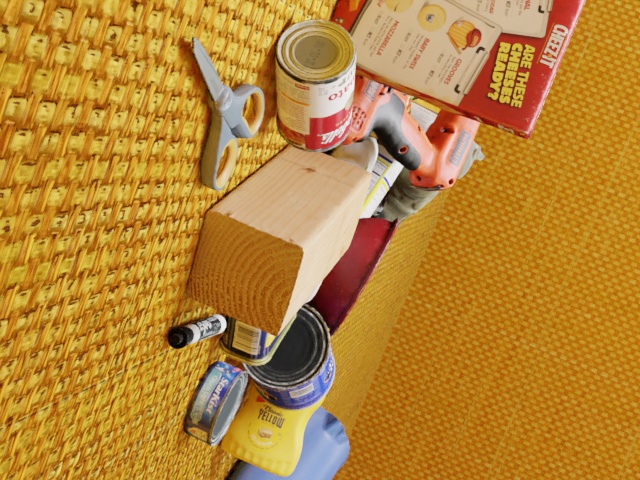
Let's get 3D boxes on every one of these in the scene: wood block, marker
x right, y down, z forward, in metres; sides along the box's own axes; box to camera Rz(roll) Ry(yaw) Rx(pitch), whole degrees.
[{"bbox_3d":[-0.031,-0.008,0.972,0.205,0.091,0.090,-48,158,-62],"label":"wood block"},{"bbox_3d":[-0.110,0.082,0.959,0.121,0.020,0.020,-9,121,-78],"label":"marker"}]

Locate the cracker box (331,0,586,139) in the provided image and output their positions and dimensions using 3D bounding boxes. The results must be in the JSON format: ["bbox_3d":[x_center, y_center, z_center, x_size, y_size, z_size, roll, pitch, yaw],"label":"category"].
[{"bbox_3d":[0.129,-0.209,1.011,0.072,0.214,0.164,-2,114,-78],"label":"cracker box"}]

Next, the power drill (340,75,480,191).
[{"bbox_3d":[0.092,-0.152,1.141,0.187,0.057,0.184,35,74,-36],"label":"power drill"}]

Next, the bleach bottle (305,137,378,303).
[{"bbox_3d":[0.012,-0.045,1.210,0.250,0.068,0.103,-61,175,-48],"label":"bleach bottle"}]

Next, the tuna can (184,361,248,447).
[{"bbox_3d":[-0.109,0.171,1.121,0.086,0.034,0.086,23,89,-80],"label":"tuna can"}]

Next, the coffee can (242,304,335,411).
[{"bbox_3d":[-0.036,0.135,1.229,0.140,0.103,0.102,81,33,-71],"label":"coffee can"}]

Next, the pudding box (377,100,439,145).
[{"bbox_3d":[0.094,-0.139,1.283,0.039,0.113,0.090,-60,168,-14],"label":"pudding box"}]

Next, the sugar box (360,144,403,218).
[{"bbox_3d":[0.057,-0.063,1.377,0.176,0.048,0.093,-59,171,-1],"label":"sugar box"}]

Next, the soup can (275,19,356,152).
[{"bbox_3d":[-0.005,-0.131,0.909,0.102,0.068,0.068,92,23,-62],"label":"soup can"}]

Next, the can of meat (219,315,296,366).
[{"bbox_3d":[-0.058,0.062,1.086,0.102,0.057,0.084,-57,164,-47],"label":"can of meat"}]

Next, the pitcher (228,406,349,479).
[{"bbox_3d":[-0.069,0.349,1.513,0.242,0.145,0.149,-47,146,-54],"label":"pitcher"}]

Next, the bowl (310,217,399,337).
[{"bbox_3d":[0.030,0.031,1.258,0.162,0.055,0.162,-59,-179,1],"label":"bowl"}]

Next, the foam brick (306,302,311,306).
[{"bbox_3d":[-0.004,0.062,1.386,0.051,0.053,0.078,96,21,-59],"label":"foam brick"}]

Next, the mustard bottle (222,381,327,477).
[{"bbox_3d":[-0.043,0.190,1.330,0.058,0.096,0.191,43,70,-79],"label":"mustard bottle"}]

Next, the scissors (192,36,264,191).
[{"bbox_3d":[-0.078,-0.084,0.771,0.201,0.016,0.096,-1,114,-79],"label":"scissors"}]
